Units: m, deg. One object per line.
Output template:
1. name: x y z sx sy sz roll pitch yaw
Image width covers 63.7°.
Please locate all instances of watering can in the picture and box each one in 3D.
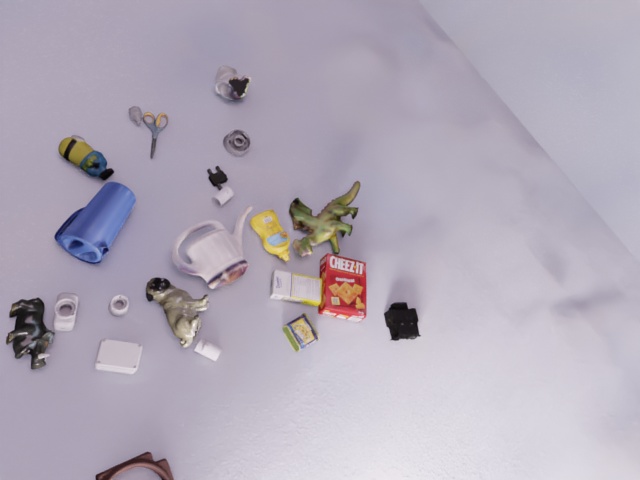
1. watering can: -0.312 0.022 1.690 0.352 0.102 0.225 -30 81 -35

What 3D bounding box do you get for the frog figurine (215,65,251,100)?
1. frog figurine: -0.364 -0.625 2.049 0.161 0.120 0.139 29 55 35

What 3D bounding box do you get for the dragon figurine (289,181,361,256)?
1. dragon figurine: 0.006 -0.097 1.924 0.242 0.119 0.420 20 55 -6
